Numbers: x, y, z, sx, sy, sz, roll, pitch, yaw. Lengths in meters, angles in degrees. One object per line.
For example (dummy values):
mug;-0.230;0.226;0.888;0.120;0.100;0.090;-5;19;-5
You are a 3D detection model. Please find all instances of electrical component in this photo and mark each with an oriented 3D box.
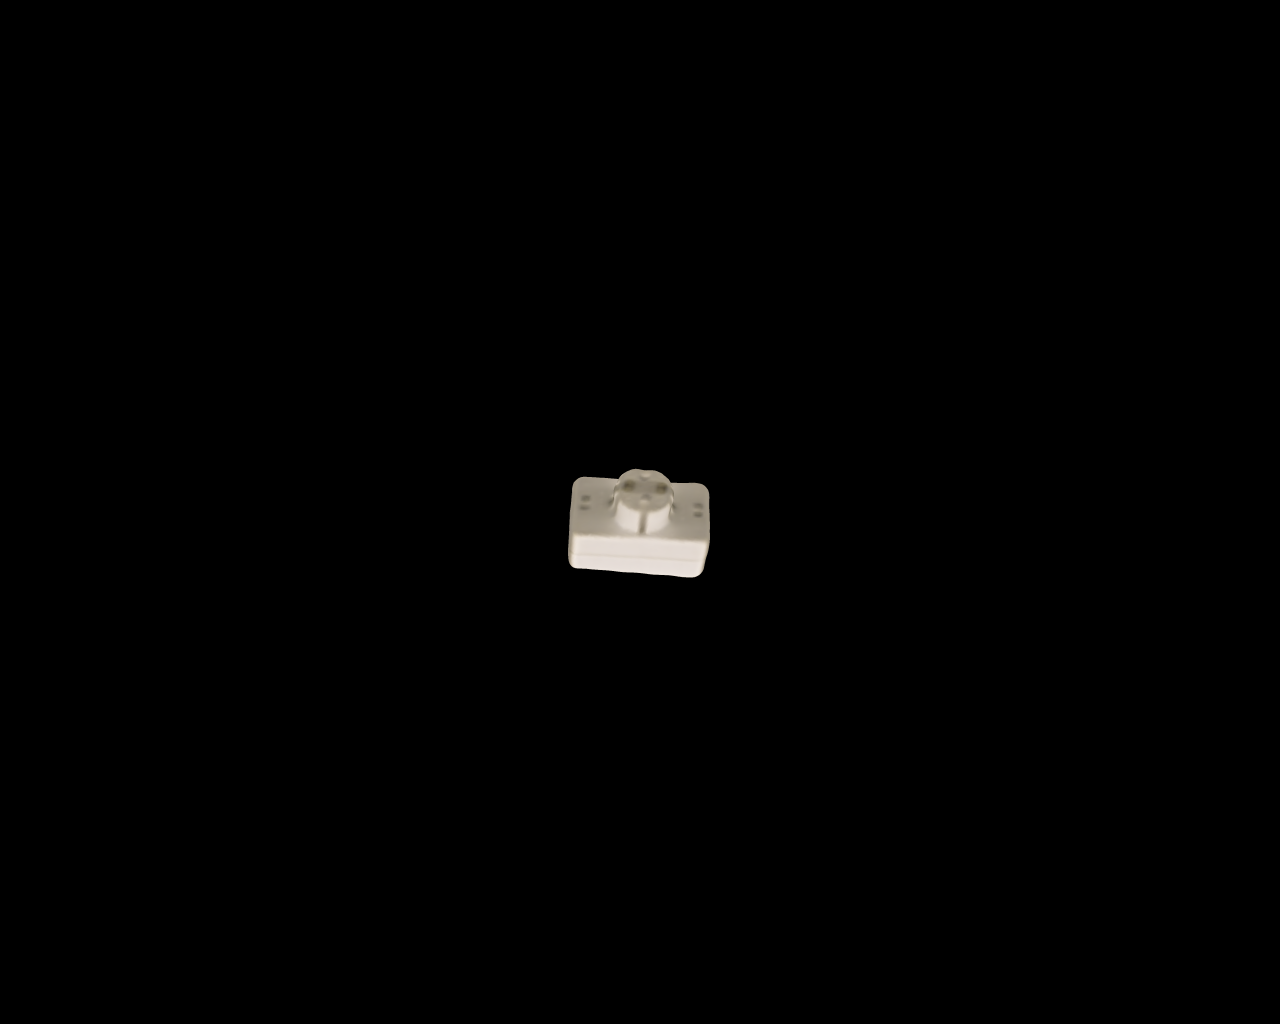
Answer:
electrical component;0.001;-0.003;0.650;0.083;0.047;0.075;4;-39;-4
